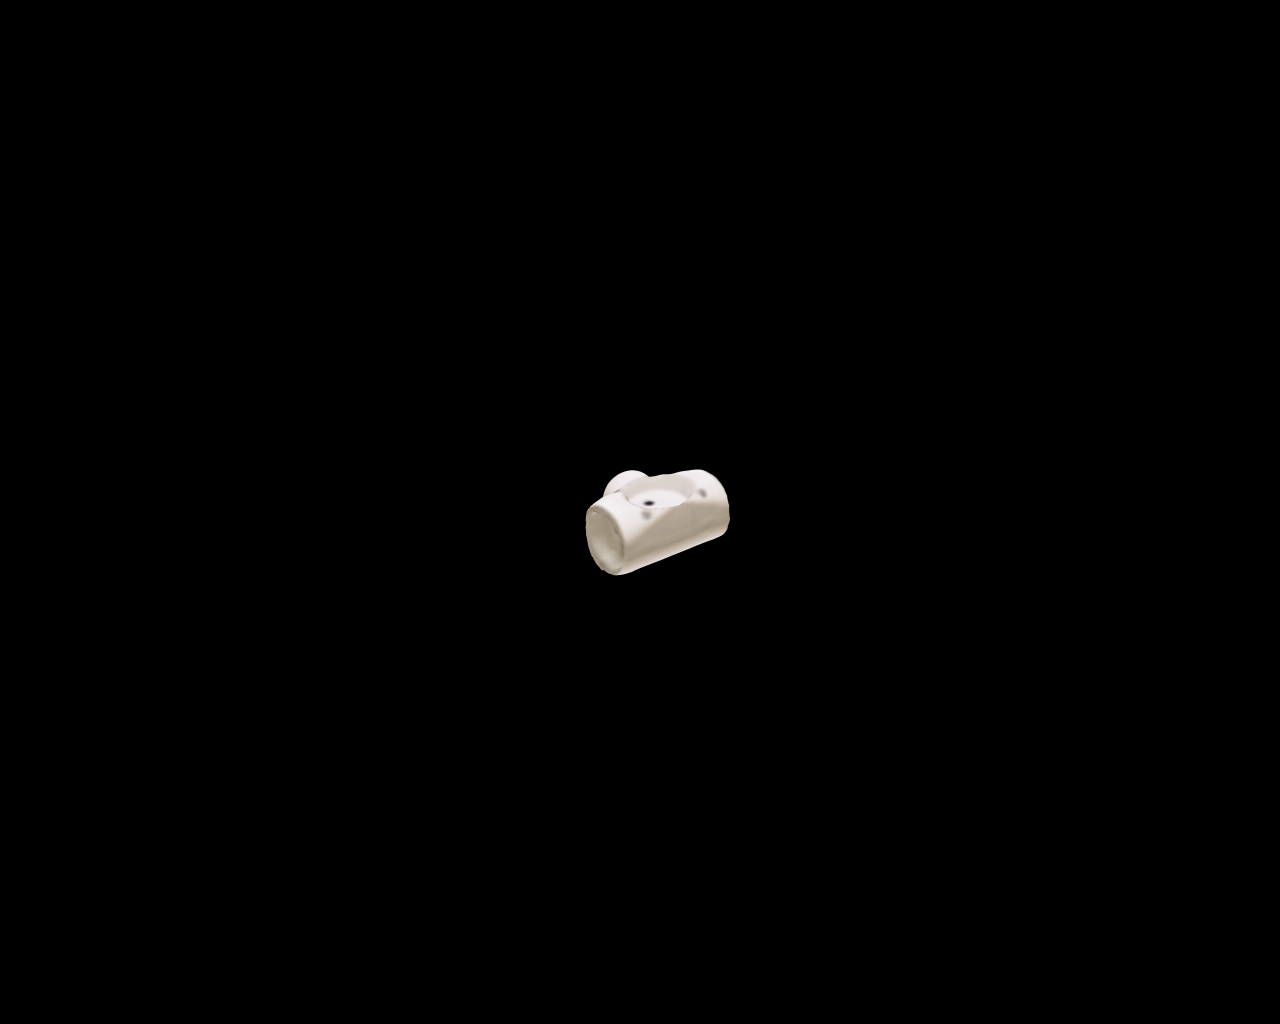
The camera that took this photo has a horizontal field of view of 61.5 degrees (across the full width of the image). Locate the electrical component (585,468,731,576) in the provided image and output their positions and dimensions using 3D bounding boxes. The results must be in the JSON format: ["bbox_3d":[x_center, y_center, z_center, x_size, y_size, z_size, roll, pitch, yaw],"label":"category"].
[{"bbox_3d":[0.001,-0.003,0.650,0.077,0.044,0.079,-20,36,-29],"label":"electrical component"}]
